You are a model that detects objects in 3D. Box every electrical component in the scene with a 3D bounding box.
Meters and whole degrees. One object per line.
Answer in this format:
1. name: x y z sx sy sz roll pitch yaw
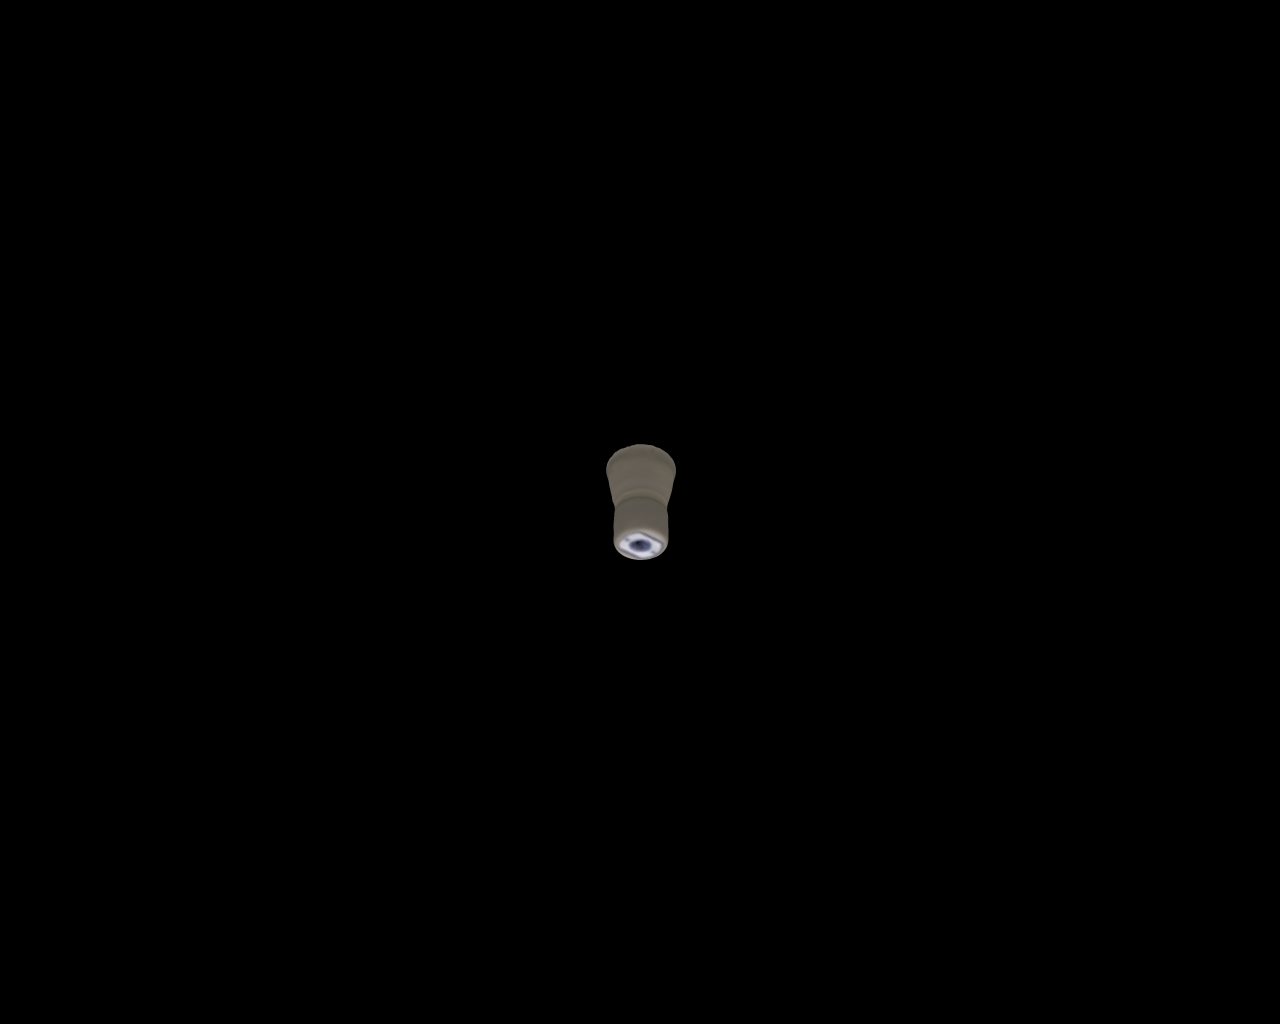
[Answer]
1. electrical component: 0.001 -0.003 0.650 0.044 0.065 0.044 0 -39 0
